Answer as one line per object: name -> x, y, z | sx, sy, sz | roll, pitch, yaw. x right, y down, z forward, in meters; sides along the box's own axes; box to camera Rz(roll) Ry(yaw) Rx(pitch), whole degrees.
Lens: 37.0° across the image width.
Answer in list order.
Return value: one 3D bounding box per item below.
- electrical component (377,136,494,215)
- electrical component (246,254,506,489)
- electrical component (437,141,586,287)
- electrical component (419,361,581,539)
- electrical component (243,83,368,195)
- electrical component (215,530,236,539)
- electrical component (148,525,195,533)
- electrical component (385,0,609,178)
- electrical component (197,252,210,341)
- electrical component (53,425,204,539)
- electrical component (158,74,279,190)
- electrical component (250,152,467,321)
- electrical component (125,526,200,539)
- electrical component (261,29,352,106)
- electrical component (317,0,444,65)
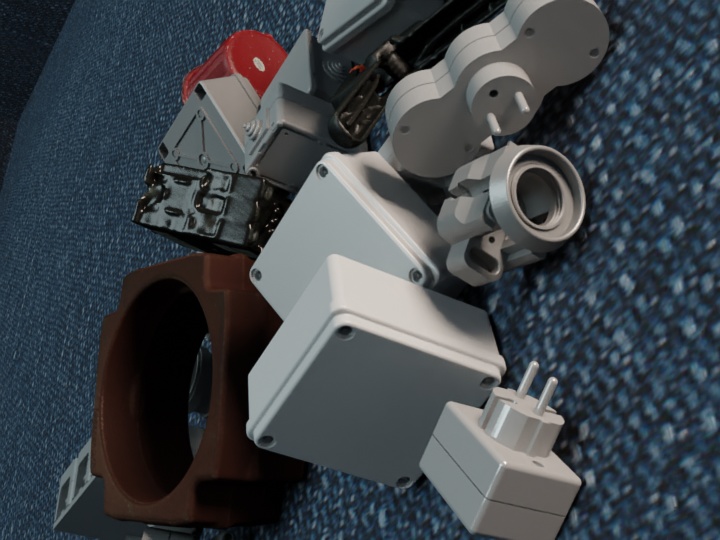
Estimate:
electrical component -> 0.045, -0.089, 0.705 | 0.065, 0.047, 0.076 | -52, 31, 36
electrical component -> 0.006, 0.060, 0.605 | 0.108, 0.109, 0.056 | -55, 26, 31
electrical component -> 0.082, -0.034, 0.574 | 0.057, 0.058, 0.078 | -22, 41, 59
electrical component -> 0.074, 0.082, 0.520 | 0.076, 0.047, 0.065 | -67, 25, 11
electrical component -> -0.049, -0.103, 0.854 | 0.061, 0.096, 0.061 | -51, 31, 36
electrical component -> -0.098, 0.222, 0.782 | 0.055, 0.048, 0.066 | 143, 140, -62
electrical component -> -0.170, 0.200, 0.916 | 0.040, 0.078, 0.040 | -44, 25, 26
electrical component -> 0.077, -0.099, 0.599 | 0.138, 0.052, 0.073 | -36, 32, 19
electrical component -> -0.122, 0.018, 0.976 | 0.100, 0.048, 0.099 | 10, 81, 65
electrical component -> -0.212, 0.190, 0.990 | 0.150, 0.089, 0.061 | -47, 33, 41
electrical component -> -0.125, -0.107, 1.005 | 0.108, 0.056, 0.108 | 57, 135, 14
electrical component -> 0.000, 0.000, 0.668 | 0.108, 0.056, 0.108 | 49, 124, 22
electrical component -> -0.167, 0.226, 0.835 | 0.138, 0.074, 0.052 | 116, 164, -75
electrical component -> -0.045, -0.143, 0.932 | 0.099, 0.048, 0.099 | -51, 31, 37
electrical component -> 0.022, -0.228, 0.844 | 0.109, 0.056, 0.108 | -18, 57, 61
